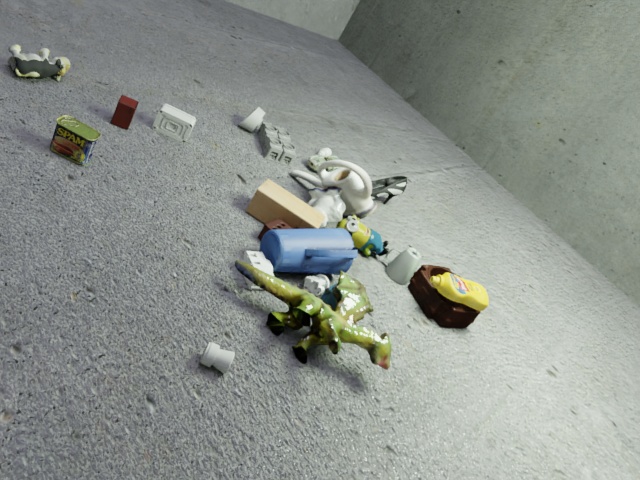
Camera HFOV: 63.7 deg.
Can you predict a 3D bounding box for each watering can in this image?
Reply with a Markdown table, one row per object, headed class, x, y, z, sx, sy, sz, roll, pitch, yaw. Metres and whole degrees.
| class | x | y | z | sx | sy | sz | roll | pitch | yaw |
| --- | --- | --- | --- | --- | --- | --- | --- | --- | --- |
| watering can | 0.055 | -0.171 | 1.735 | 0.347 | 0.221 | 0.106 | 3 | 42 | 50 |

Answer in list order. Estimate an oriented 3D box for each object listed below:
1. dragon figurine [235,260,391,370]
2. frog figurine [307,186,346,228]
| class | x | y | z | sx | sy | sz | roll | pitch | yaw |
| --- | --- | --- | --- | --- | --- | --- | --- | --- | --- |
| dragon figurine | 0.009 | 0.150 | 1.210 | 0.245 | 0.414 | 0.119 | -24 | -26 | -46 |
| frog figurine | 0.005 | -0.082 | 1.624 | 0.137 | 0.163 | 0.120 | 11 | -28 | 13 |
